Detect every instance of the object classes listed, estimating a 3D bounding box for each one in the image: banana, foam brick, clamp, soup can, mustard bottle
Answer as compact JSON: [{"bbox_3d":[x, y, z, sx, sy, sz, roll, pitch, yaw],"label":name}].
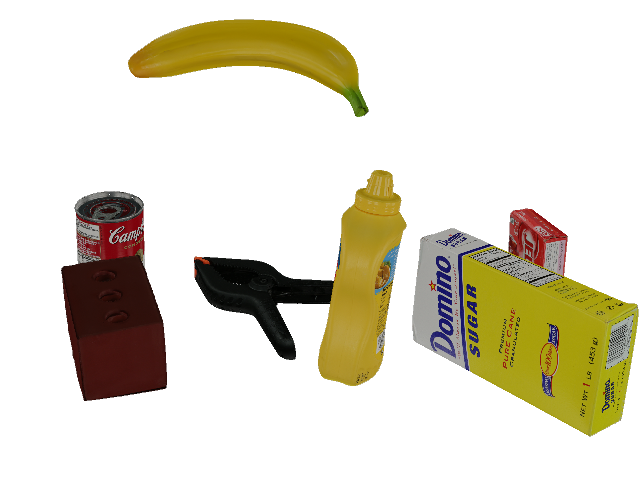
[{"bbox_3d":[-0.053,-0.149,0.863,0.198,0.069,0.037,9,-36,5],"label":"banana"},{"bbox_3d":[-0.130,0.054,0.669,0.053,0.051,0.078,-9,35,-18],"label":"foam brick"},{"bbox_3d":[-0.065,0.065,1.194,0.210,0.036,0.164,16,29,24],"label":"clamp"},{"bbox_3d":[-0.212,0.010,1.083,0.068,0.102,0.068,2,27,-1],"label":"soup can"},{"bbox_3d":[0.041,0.029,0.971,0.058,0.192,0.096,14,21,14],"label":"mustard bottle"}]

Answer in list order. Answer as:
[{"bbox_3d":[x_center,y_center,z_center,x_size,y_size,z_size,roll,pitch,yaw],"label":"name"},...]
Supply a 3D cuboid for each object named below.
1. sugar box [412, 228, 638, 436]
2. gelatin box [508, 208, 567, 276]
[{"bbox_3d":[0.145,0.063,0.791,0.048,0.093,0.176,-17,29,-40],"label":"sugar box"},{"bbox_3d":[0.229,0.020,1.137,0.030,0.089,0.073,-11,29,-16],"label":"gelatin box"}]
